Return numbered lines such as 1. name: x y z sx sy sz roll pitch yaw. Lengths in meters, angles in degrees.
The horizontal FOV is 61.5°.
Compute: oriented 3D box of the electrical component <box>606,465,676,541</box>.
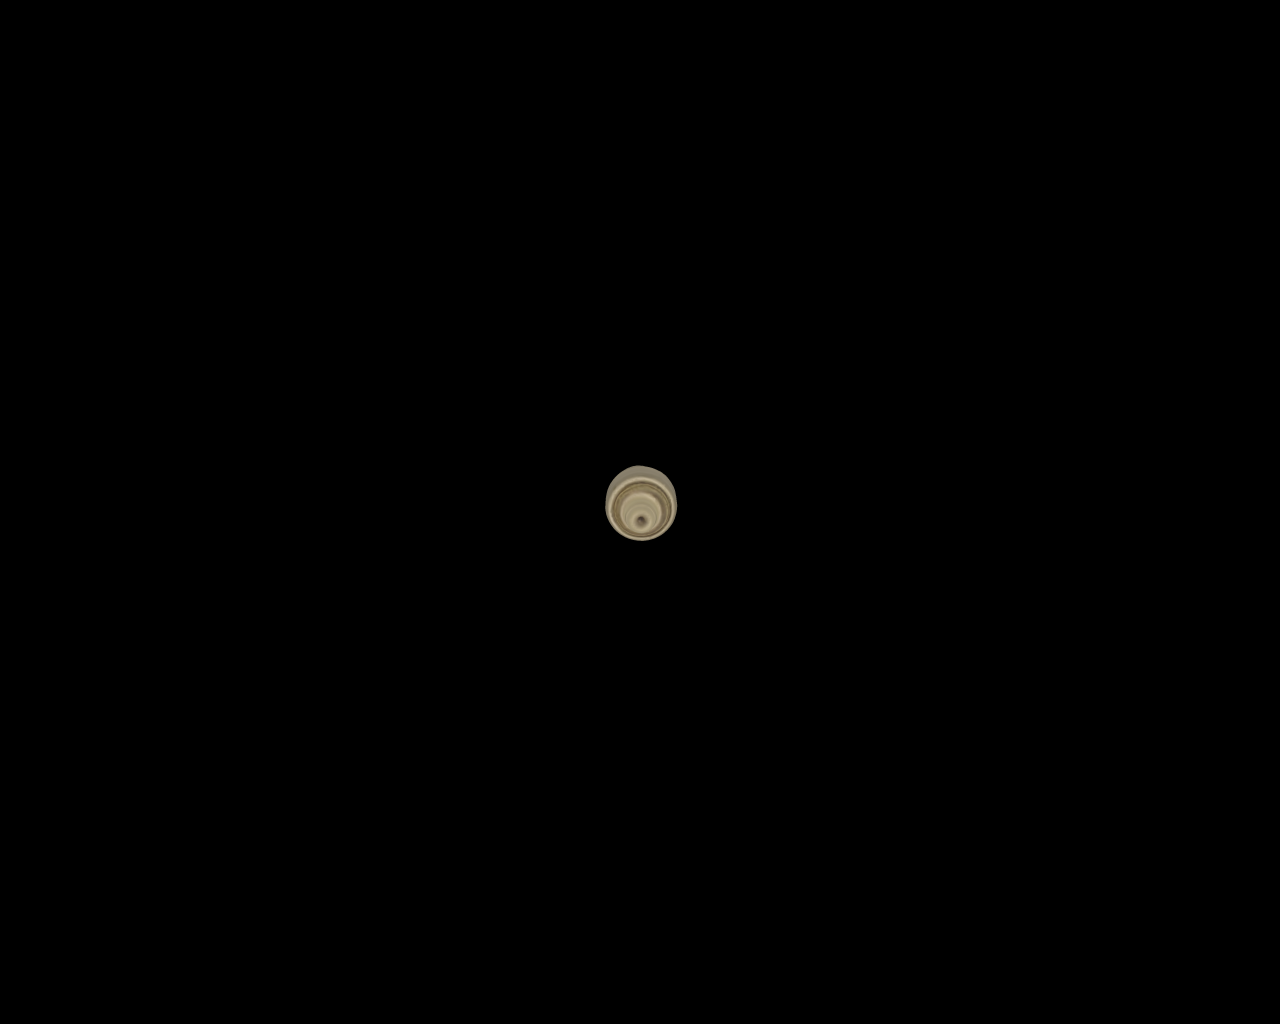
1. electrical component: 0.001 -0.003 0.650 0.043 0.043 0.062 0 16 0
